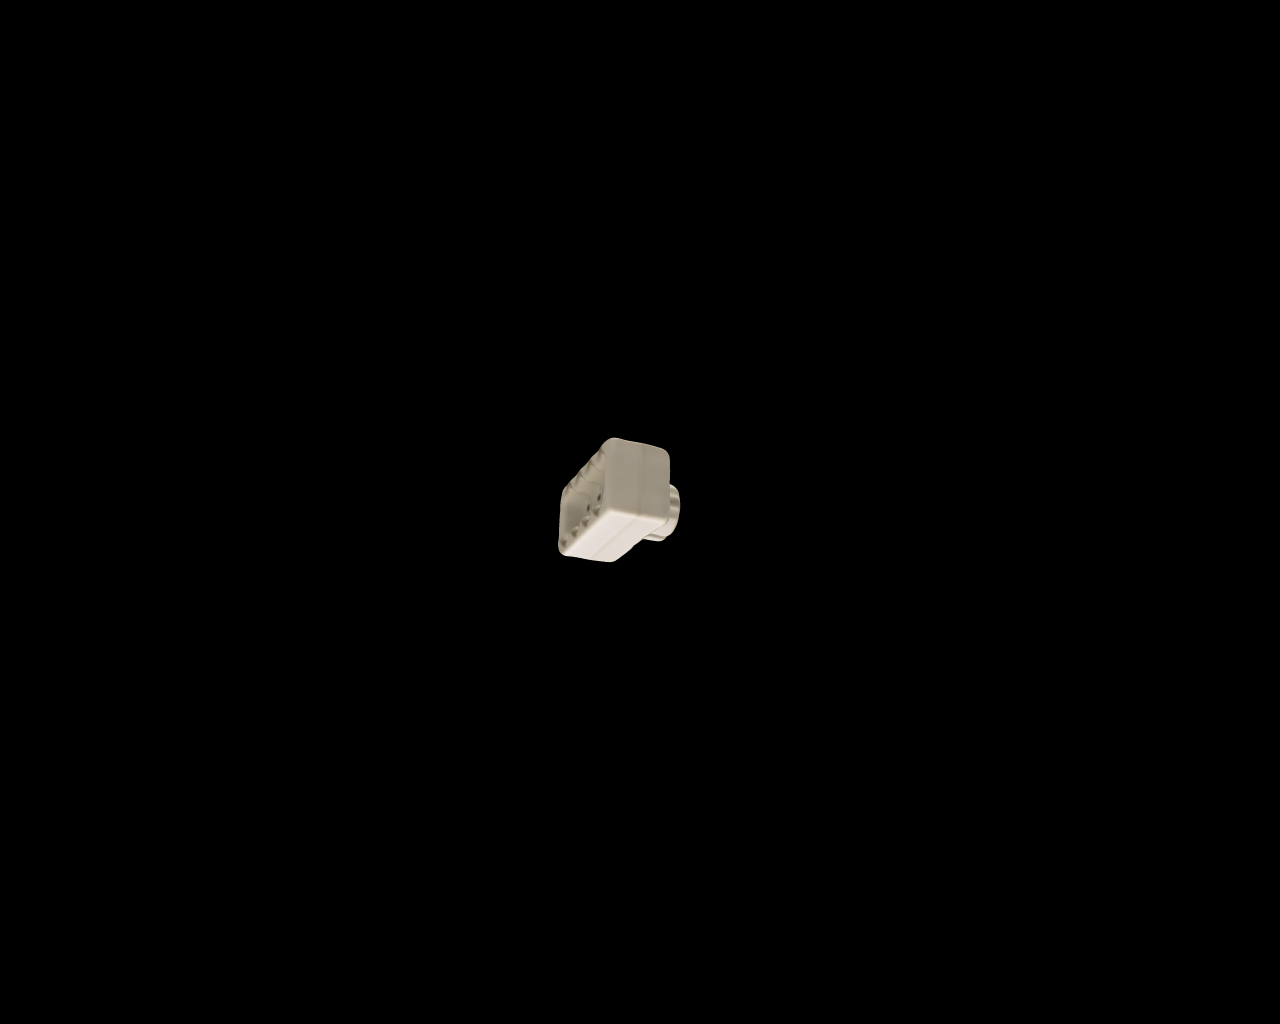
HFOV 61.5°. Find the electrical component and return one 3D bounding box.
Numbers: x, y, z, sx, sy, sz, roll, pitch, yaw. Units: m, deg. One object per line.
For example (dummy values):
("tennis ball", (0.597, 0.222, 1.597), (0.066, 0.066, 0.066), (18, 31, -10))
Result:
("electrical component", (0.001, -0.003, 0.650), (0.076, 0.047, 0.083), (9, -24, -22))
